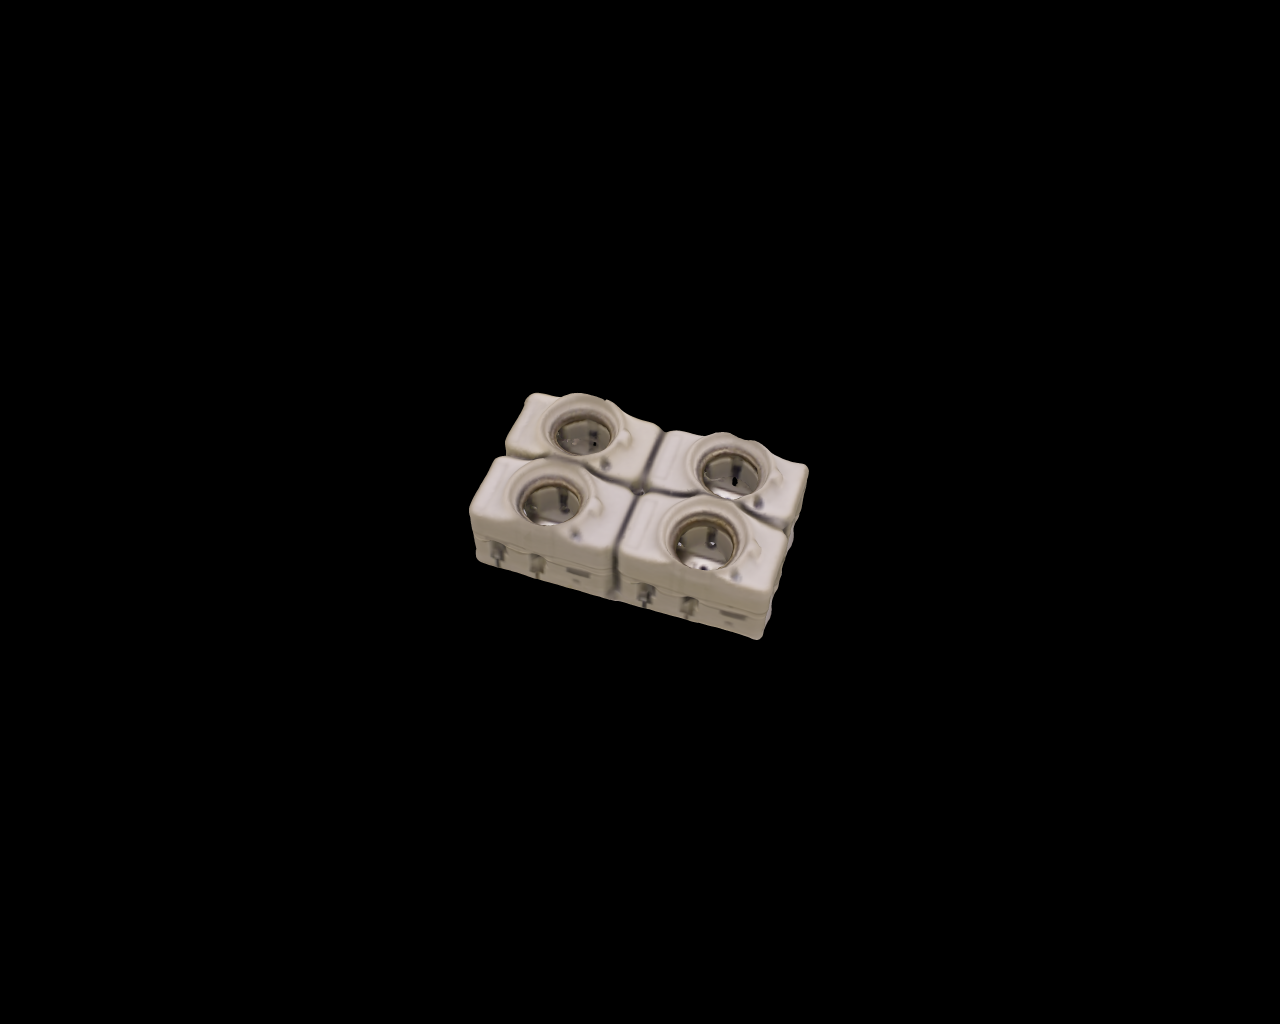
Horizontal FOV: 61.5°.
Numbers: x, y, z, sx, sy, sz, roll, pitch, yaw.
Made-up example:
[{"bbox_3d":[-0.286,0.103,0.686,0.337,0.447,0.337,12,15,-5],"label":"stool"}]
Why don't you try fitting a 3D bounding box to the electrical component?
[{"bbox_3d":[0.001,-0.003,0.650,0.186,0.105,0.060,15,-35,11],"label":"electrical component"}]
